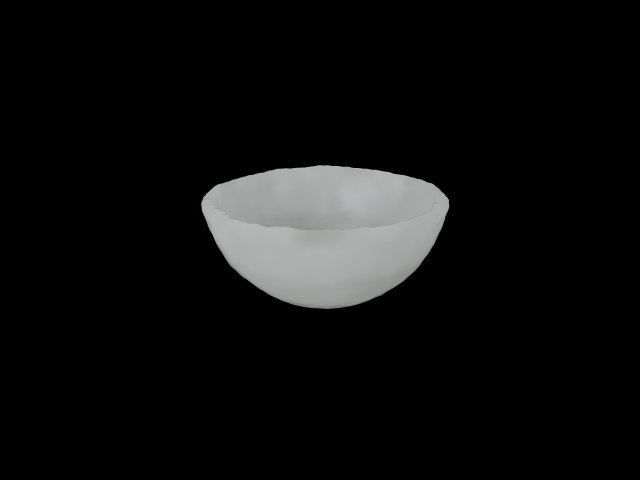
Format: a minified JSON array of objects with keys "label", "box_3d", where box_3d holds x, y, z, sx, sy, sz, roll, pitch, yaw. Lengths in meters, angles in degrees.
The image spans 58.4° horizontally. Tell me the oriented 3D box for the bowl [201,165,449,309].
[{"label":"bowl","box_3d":[0.004,0.001,0.400,0.167,0.075,0.167,0,20,0]}]
